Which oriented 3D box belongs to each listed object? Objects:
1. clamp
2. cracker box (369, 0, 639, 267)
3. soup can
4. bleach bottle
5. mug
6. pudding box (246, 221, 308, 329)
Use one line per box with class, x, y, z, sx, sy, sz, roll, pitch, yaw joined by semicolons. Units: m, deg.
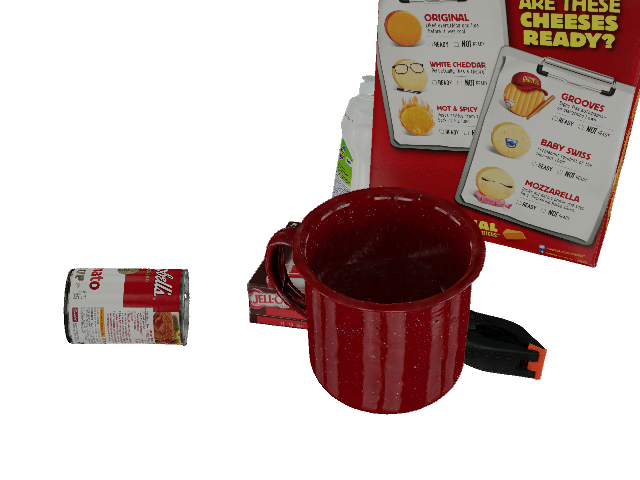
clamp;0.135;0.081;1.000;0.172;0.039;0.120;20;32;23
cracker box;0.121;-0.099;0.688;0.164;0.214;0.072;14;41;16
soup can;-0.168;0.058;0.936;0.102;0.068;0.068;1;0;-3
bleach bottle;0.051;-0.062;1.234;0.068;0.251;0.103;-2;23;-20
mug;0.023;0.029;0.541;0.117;0.081;0.093;17;43;22
pudding box;0.003;0.027;0.817;0.090;0.039;0.113;7;26;13
